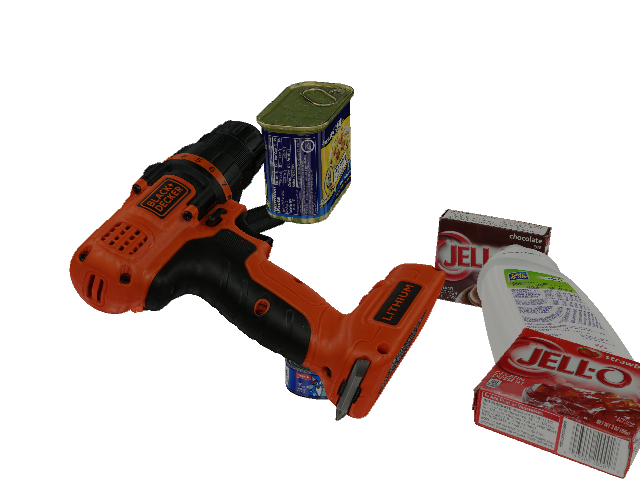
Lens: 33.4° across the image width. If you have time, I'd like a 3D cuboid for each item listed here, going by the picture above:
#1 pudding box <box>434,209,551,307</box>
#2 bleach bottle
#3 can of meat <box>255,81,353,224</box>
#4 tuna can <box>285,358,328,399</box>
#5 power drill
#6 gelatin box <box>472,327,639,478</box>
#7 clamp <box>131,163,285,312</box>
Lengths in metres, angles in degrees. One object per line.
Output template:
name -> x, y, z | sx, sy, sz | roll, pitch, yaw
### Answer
pudding box -> 0.175, 0.022, 1.095 | 0.114, 0.090, 0.039 | 9, 23, 16
bleach bottle -> 0.184, 0.066, 0.861 | 0.102, 0.068, 0.251 | 9, 23, -2
can of meat -> -0.010, -0.072, 0.859 | 0.057, 0.084, 0.102 | 7, 29, 17
tuna can -> 0.003, 0.148, 1.199 | 0.086, 0.034, 0.086 | 1, 14, -1
power drill -> -0.026, 0.010, 0.629 | 0.188, 0.057, 0.184 | 26, 42, 11
gelatin box -> 0.140, 0.087, 0.596 | 0.089, 0.030, 0.073 | 17, 32, 27
clamp -> -0.146, -0.005, 1.066 | 0.165, 0.036, 0.209 | 20, 40, 17
